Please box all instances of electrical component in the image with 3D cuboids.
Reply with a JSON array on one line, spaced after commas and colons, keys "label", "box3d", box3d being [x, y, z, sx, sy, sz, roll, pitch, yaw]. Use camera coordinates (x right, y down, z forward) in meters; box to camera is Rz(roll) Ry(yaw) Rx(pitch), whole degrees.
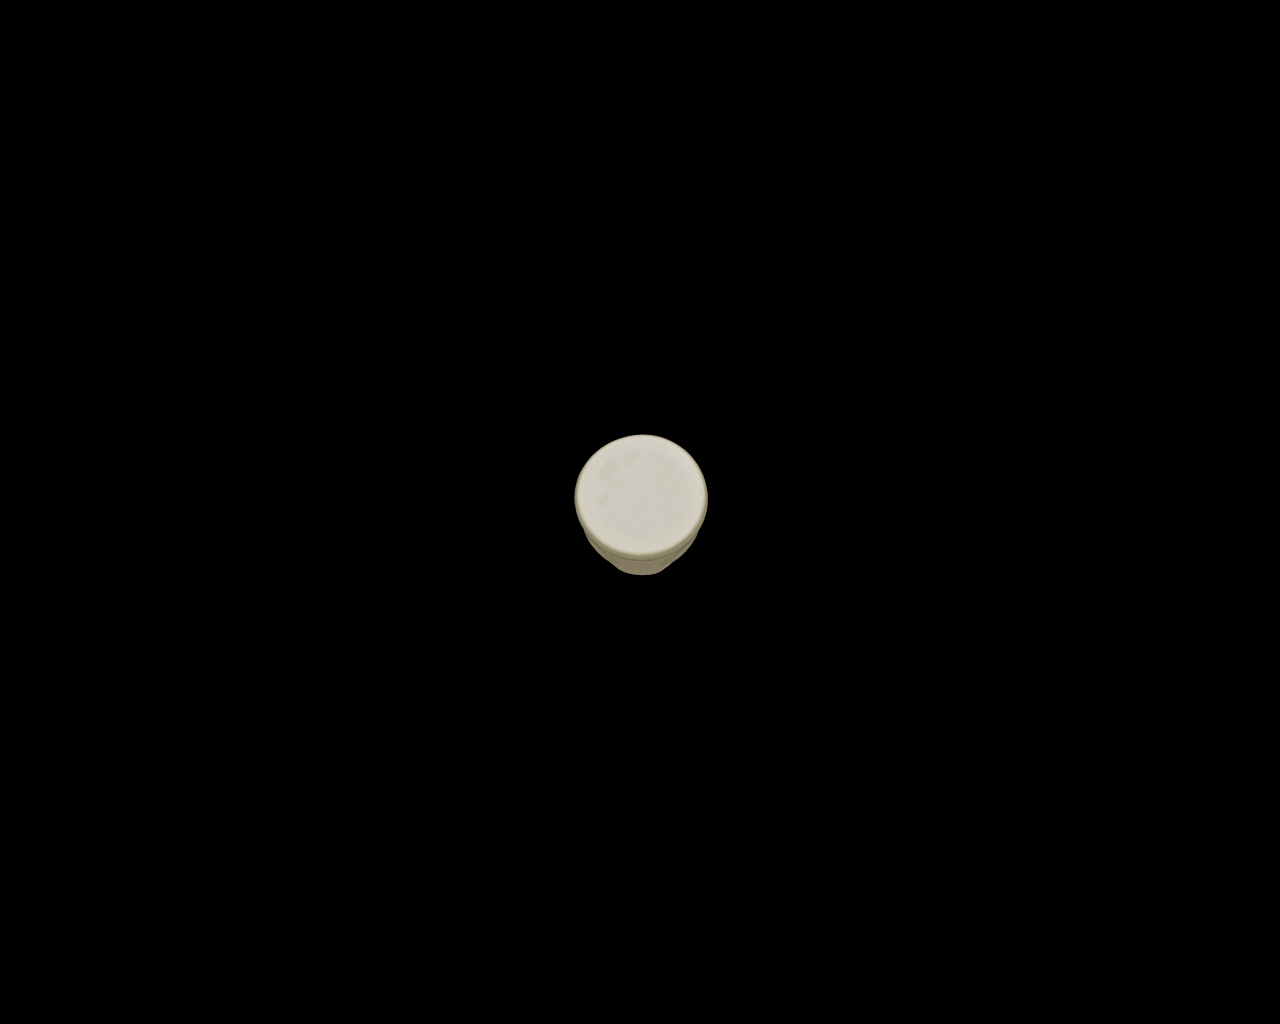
[{"label": "electrical component", "box3d": [0.001, -0.003, 0.650, 0.080, 0.080, 0.051, 0, -21, 0]}]
